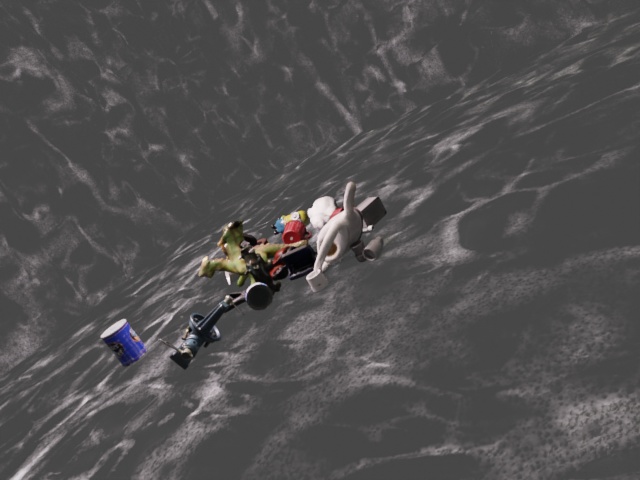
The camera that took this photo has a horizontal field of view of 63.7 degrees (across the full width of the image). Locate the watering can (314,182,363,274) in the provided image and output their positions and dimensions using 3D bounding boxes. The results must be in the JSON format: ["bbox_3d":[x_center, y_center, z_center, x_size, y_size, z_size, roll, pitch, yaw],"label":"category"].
[{"bbox_3d":[0.073,-0.045,1.600,0.227,0.104,0.341,-38,-26,-60],"label":"watering can"}]

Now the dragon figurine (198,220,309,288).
[{"bbox_3d":[-0.271,0.036,1.954,0.412,0.241,0.122,-35,10,-8],"label":"dragon figurine"}]

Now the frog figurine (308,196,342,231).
[{"bbox_3d":[0.006,-0.105,2.087,0.137,0.121,0.162,5,23,34],"label":"frog figurine"}]
